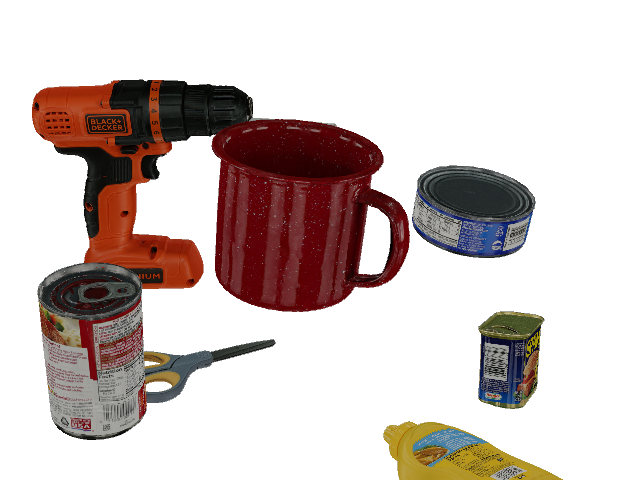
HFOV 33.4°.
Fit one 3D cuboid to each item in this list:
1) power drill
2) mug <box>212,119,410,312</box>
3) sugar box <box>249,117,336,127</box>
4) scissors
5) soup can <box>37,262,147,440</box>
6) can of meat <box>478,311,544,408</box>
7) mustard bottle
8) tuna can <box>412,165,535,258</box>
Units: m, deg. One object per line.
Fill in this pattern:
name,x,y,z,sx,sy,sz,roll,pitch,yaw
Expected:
power drill,-0.146,-0.050,0.926,0.184,0.188,0.057,0,28,4
mug,-0.005,-0.010,0.584,0.117,0.081,0.093,17,27,23
sugar box,-0.036,-0.033,1.082,0.093,0.176,0.048,5,16,12
scissors,-0.130,0.140,1.160,0.201,0.016,0.096,-2,27,-21
soup can,-0.153,0.075,0.725,0.068,0.102,0.068,2,29,-1
can of meat,0.210,0.131,1.179,0.058,0.084,0.102,6,11,23
mustard bottle,0.130,0.217,1.007,0.096,0.058,0.192,-15,24,-37
tuna can,0.110,-0.021,0.775,0.086,0.034,0.086,6,28,-3
